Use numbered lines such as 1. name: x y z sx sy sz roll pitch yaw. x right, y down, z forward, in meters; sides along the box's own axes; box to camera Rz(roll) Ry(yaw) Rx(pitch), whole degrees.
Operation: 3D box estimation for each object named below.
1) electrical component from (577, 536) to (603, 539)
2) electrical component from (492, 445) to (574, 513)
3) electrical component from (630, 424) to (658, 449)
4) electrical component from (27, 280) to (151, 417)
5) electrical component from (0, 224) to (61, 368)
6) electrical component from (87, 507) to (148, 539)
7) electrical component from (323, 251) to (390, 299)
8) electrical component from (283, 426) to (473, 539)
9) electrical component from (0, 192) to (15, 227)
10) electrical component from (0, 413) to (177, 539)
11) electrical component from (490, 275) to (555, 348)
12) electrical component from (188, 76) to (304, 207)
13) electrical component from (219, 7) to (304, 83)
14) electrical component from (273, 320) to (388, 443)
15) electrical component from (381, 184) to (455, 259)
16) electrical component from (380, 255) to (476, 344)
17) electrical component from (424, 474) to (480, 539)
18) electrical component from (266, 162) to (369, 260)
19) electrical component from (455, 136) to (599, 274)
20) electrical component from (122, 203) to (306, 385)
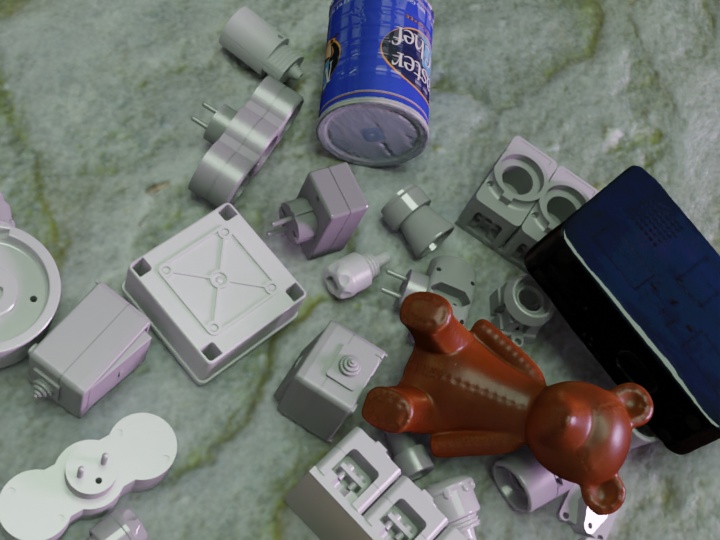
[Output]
1. electrical component: 0.201 0.255 0.872 0.096 0.061 0.061 14 62 -11
2. electrical component: 0.144 0.170 0.900 0.047 0.055 0.055 -27 76 -23
3. electrical component: 0.222 0.142 0.932 0.044 0.065 0.044 21 48 -24
4. electrical component: -0.211 0.069 0.830 0.061 0.061 0.096 37 60 2
5. electrical component: -0.288 0.025 0.828 0.108 0.060 0.108 7 63 -14
6. electrical component: -0.188 0.203 0.788 0.061 0.035 0.035 -36 80 -26
7. electrical component: 0.000 0.000 0.948 0.061 0.035 0.035 -26 75 -29
8. electrical component: 0.023 0.200 0.825 0.150 0.089 0.062 46 60 7
9. electrical component: -0.304 -0.047 0.868 0.048 0.048 0.062 -5 60 -20
10. electrical component: -0.198 0.150 0.788 0.138 0.073 0.052 -28 76 -27
11. electrical component: 0.145 0.034 0.965 0.048 0.055 0.066 7 63 -14
12. electrical component: -0.115 -0.123 0.960 0.074 0.052 0.138 32 60 -1
13. electrical component: -0.088 -0.206 1.014 0.081 0.043 0.043 38 60 3
14. electrical component: -0.025 0.085 0.862 0.061 0.096 0.061 32 60 1
15. electrical component: 0.052 -0.045 0.980 0.045 0.045 0.055 -35 79 -29
16. electrical component: 0.056 0.024 0.949 0.079 0.043 0.077 23 60 -6
17. electrical component: 0.078 0.200 0.870 0.048 0.048 0.062 -16 77 -24
18. electrical component: -0.045 -0.045 0.926 0.076 0.083 0.047 -19 72 -25
19. electrical component: 0.181 -0.045 1.012 0.150 0.061 0.089 35 60 1
20. electrical component: -0.120 0.019 0.887 0.109 0.056 0.108 -36 80 -29
